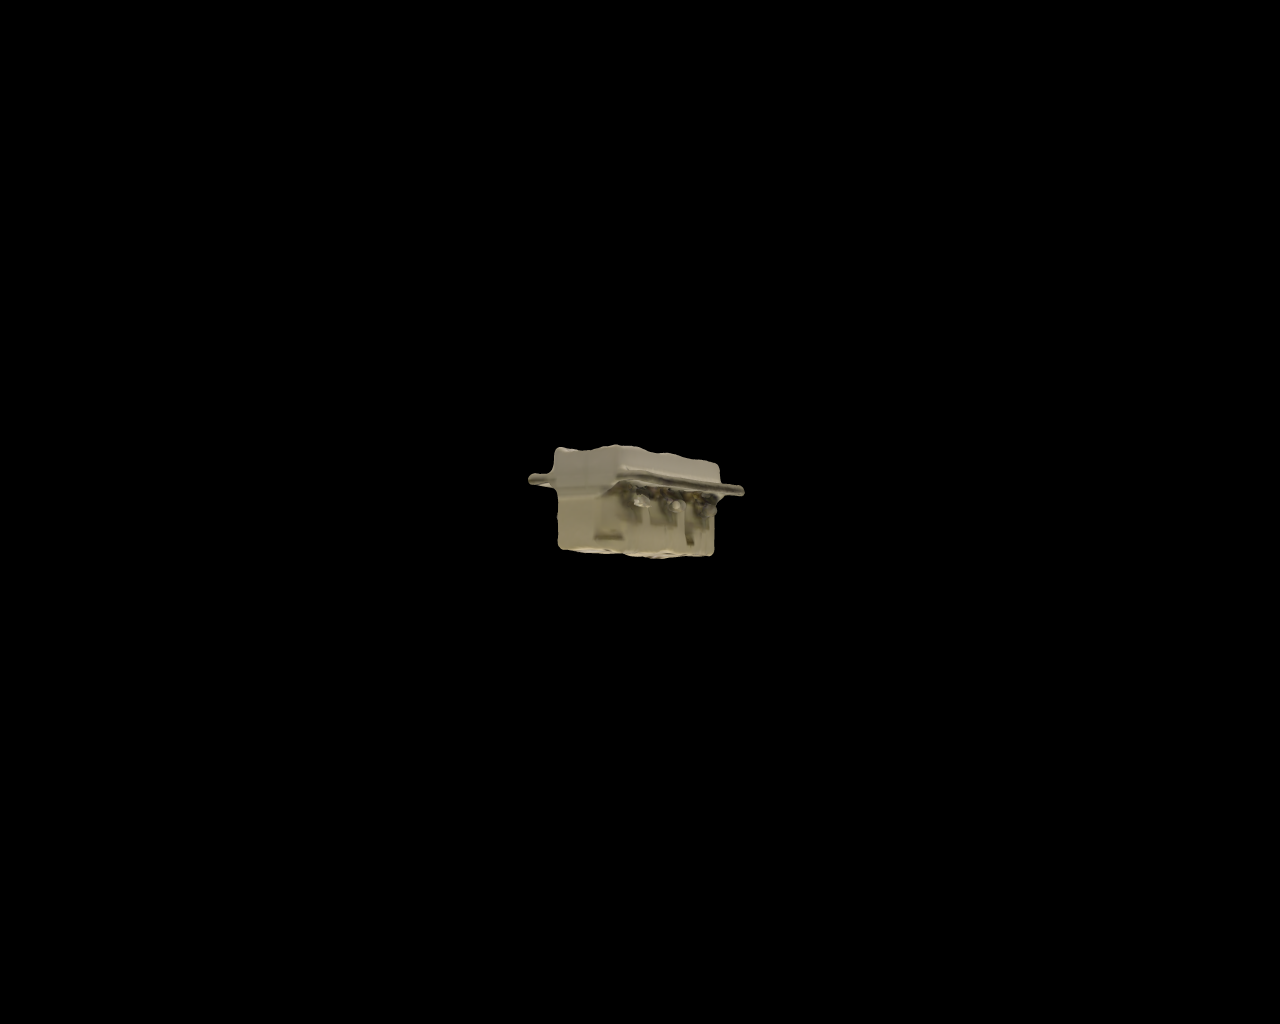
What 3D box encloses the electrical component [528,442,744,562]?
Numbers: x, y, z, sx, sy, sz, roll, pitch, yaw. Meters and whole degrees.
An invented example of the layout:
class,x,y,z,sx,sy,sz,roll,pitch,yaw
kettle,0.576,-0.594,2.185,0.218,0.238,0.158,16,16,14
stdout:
class,x,y,z,sx,sy,sz,roll,pitch,yaw
electrical component,0.001,-0.003,0.650,0.079,0.063,0.121,-3,-5,32
